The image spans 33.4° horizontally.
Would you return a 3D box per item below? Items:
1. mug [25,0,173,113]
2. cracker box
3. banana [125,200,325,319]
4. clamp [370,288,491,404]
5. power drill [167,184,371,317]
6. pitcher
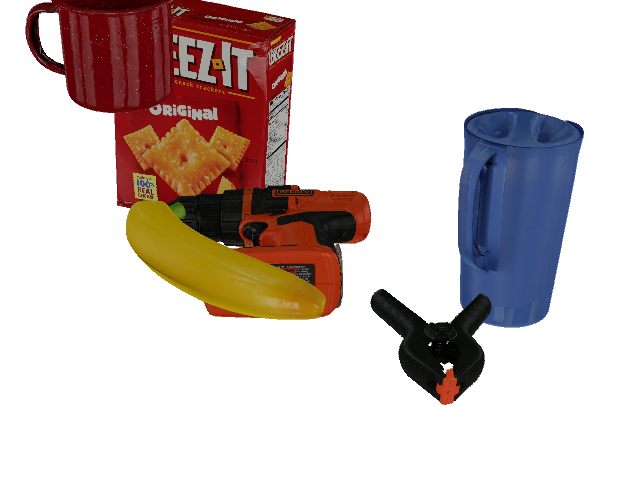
[{"bbox_3d":[-0.163,-0.148,0.799,0.117,0.081,0.093,4,31,4],"label":"mug"},{"bbox_3d":[-0.117,-0.120,1.042,0.164,0.214,0.072,14,32,16],"label":"cracker box"},{"bbox_3d":[-0.076,0.007,0.685,0.069,0.037,0.198,-15,29,-30],"label":"banana"},{"bbox_3d":[0.121,0.094,1.014,0.120,0.039,0.171,-7,31,-7],"label":"clamp"},{"bbox_3d":[-0.050,0.002,0.874,0.184,0.057,0.187,-2,21,3],"label":"power drill"},{"bbox_3d":[0.218,-0.022,1.239,0.149,0.243,0.145,-1,25,-5],"label":"pitcher"}]
